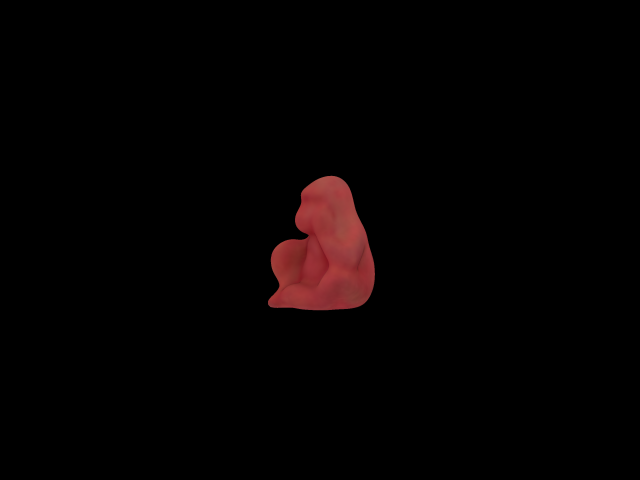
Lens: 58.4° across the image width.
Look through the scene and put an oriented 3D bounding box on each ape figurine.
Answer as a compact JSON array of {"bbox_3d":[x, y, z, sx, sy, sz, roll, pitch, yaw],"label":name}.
[{"bbox_3d":[0.004,0.001,0.400,0.076,0.092,0.077,-1,4,-23],"label":"ape figurine"}]
